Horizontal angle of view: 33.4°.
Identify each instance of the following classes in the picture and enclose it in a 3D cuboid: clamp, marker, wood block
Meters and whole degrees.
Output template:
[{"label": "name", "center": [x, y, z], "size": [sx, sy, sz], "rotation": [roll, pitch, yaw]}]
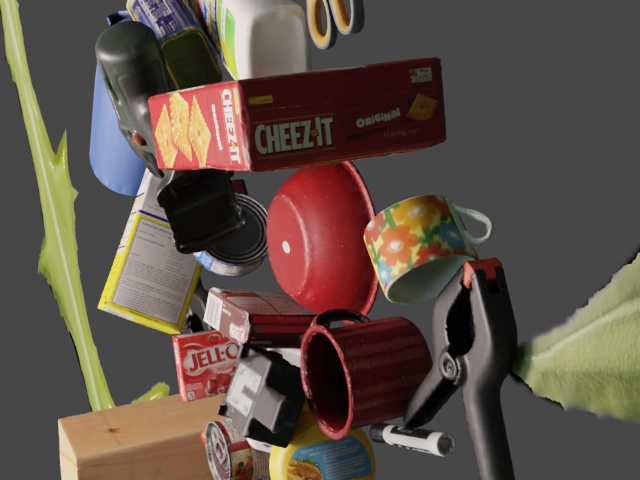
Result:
[{"label": "clamp", "center": [-0.155, 0.082, 1.327], "size": [0.210, 0.036, 0.165], "rotation": [40, 131, 54]}, {"label": "marker", "center": [0.074, 0.165, 0.889], "size": [0.121, 0.020, 0.020], "rotation": [-10, 89, 65]}, {"label": "clamp", "center": [0.112, 0.099, 0.766], "size": [0.120, 0.039, 0.171], "rotation": [39, 132, 43]}, {"label": "wood block", "center": [-0.199, 0.251, 1.277], "size": [0.091, 0.205, 0.090], "rotation": [-138, 46, -55]}]

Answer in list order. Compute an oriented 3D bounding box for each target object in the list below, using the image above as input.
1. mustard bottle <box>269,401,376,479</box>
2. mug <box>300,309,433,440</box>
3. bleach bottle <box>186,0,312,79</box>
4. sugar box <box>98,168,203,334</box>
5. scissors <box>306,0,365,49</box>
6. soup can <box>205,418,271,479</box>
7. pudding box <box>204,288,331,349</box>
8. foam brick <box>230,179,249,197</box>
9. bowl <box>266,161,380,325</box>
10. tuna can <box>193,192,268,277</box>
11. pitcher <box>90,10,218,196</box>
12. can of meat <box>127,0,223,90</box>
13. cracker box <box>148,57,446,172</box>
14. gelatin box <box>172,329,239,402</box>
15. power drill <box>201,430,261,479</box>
[{"label": "mustard bottle", "center": [0.005, 0.217, 0.960], "size": [0.058, 0.096, 0.191], "rotation": [147, 112, -69]}, {"label": "mug", "center": [0.035, 0.101, 0.877], "size": [0.117, 0.081, 0.093], "rotation": [57, 146, 42]}, {"label": "bleach bottle", "center": [-0.085, -0.220, 1.050], "size": [0.251, 0.068, 0.102], "rotation": [-130, 32, -53]}, {"label": "sugar box", "center": [-0.175, 0.008, 1.198], "size": [0.048, 0.093, 0.176], "rotation": [-18, 53, 64]}, {"label": "scissors", "center": [-0.006, -0.253, 0.924], "size": [0.096, 0.016, 0.202], "rotation": [-56, 48, 56]}, {"label": "soup can", "center": [-0.058, 0.207, 1.084], "size": [0.069, 0.102, 0.068], "rotation": [33, 128, 58]}, {"label": "pudding box", "center": [-0.052, 0.077, 1.041], "size": [0.114, 0.089, 0.039], "rotation": [25, 109, 62]}, {"label": "foam brick", "center": [-0.103, -0.019, 1.165], "size": [0.053, 0.051, 0.078], "rotation": [-54, 50, 57]}, {"label": "bowl", "center": [-0.006, 0.001, 0.965], "size": [0.162, 0.055, 0.162], "rotation": [171, 90, -66]}, {"label": "tuna can", "center": [-0.092, -0.005, 1.107], "size": [0.034, 0.086, 0.086], "rotation": [120, 135, -58]}, {"label": "pitcher", "center": [-0.202, -0.142, 1.262], "size": [0.243, 0.145, 0.149], "rotation": [123, 154, -60]}, {"label": "can of meat", "center": [-0.146, -0.203, 1.097], "size": [0.084, 0.057, 0.102], "rotation": [58, 175, 33]}, {"label": "cracker box", "center": [-0.025, -0.096, 0.843], "size": [0.214, 0.164, 0.072], "rotation": [11, 110, 64]}, {"label": "gelatin box", "center": [-0.117, 0.138, 1.202], "size": [0.030, 0.089, 0.073], "rotation": [-179, 81, -73]}, {"label": "power drill", "center": [-0.073, 0.288, 1.139], "size": [0.184, 0.057, 0.188], "rotation": [76, 173, -57]}]
